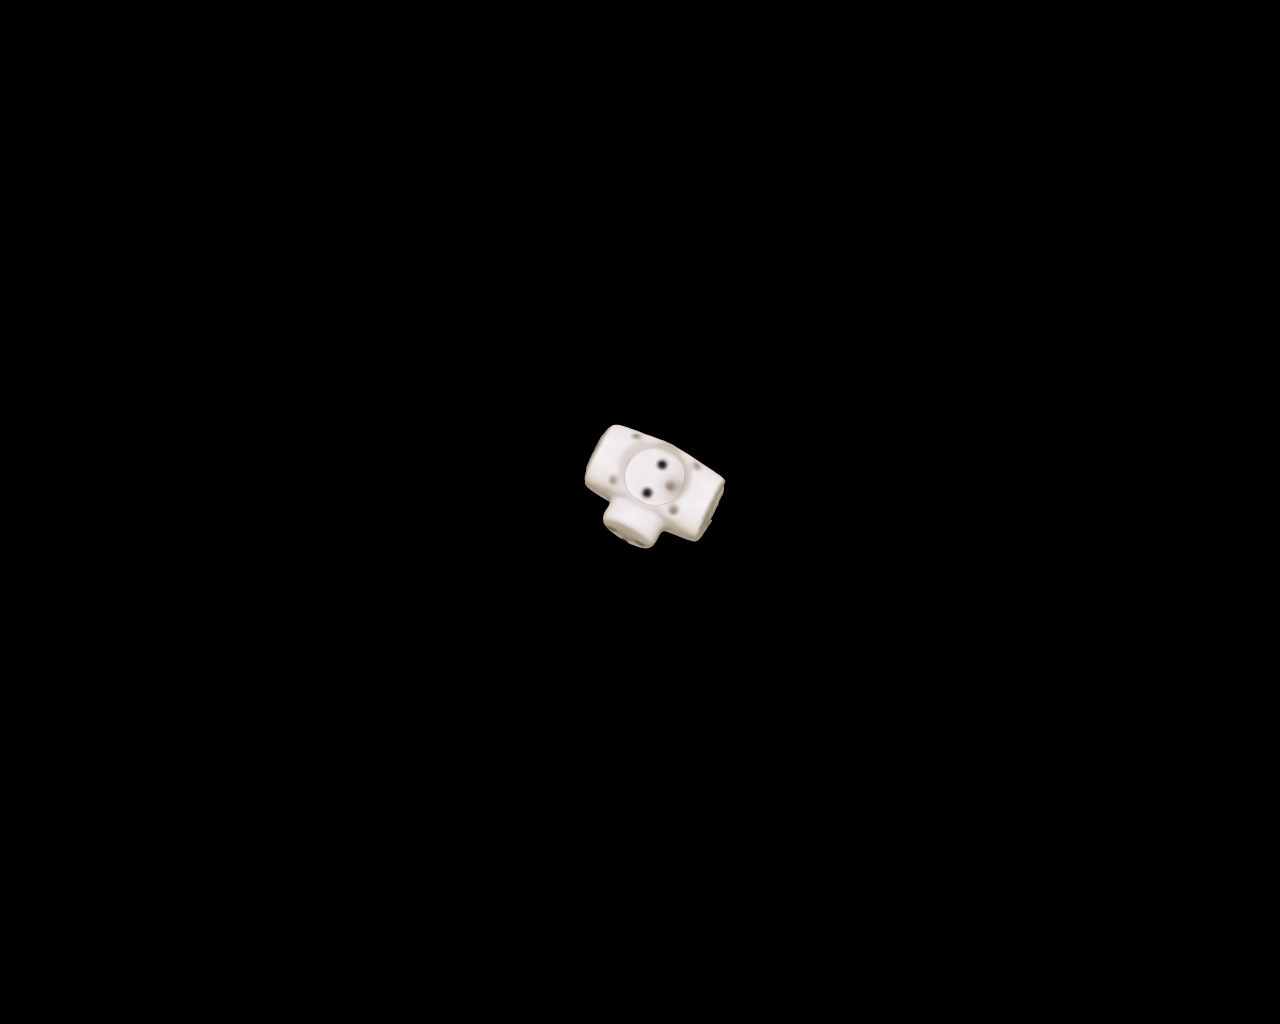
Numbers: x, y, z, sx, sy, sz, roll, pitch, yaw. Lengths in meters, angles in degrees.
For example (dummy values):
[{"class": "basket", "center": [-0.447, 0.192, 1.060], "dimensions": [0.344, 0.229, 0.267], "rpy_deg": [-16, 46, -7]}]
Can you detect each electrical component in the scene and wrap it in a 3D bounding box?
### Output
[{"class": "electrical component", "center": [0.001, -0.003, 0.650], "dimensions": [0.077, 0.079, 0.044], "rpy_deg": [27, -14, 7]}]
